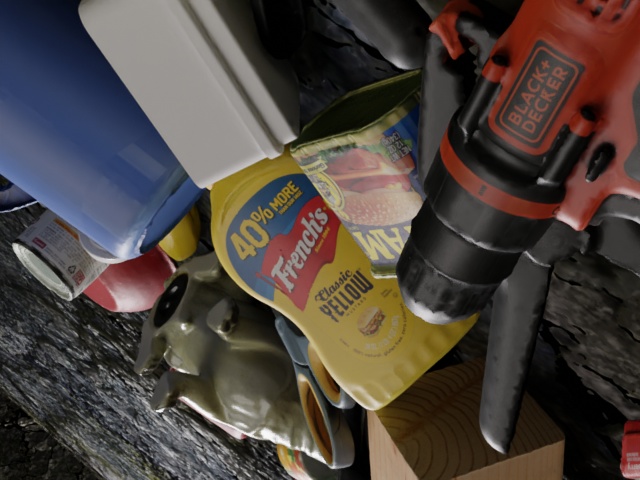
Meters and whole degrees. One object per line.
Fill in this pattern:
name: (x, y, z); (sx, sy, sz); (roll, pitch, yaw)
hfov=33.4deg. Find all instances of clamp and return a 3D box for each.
clamp: (0.111, -0.007, 0.438); (0.165, 0.036, 0.210); (-15, 112, 27)
clamp: (-0.015, -0.139, 0.442); (0.120, 0.039, 0.171); (18, 148, 45)

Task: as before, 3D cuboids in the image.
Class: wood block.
wood block: (0.089, 0.189, 0.672); (0.090, 0.090, 0.206); (-126, 26, -55)

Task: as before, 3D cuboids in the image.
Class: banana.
banana: (-0.127, -0.040, 0.797); (0.070, 0.037, 0.198); (29, 153, 29)

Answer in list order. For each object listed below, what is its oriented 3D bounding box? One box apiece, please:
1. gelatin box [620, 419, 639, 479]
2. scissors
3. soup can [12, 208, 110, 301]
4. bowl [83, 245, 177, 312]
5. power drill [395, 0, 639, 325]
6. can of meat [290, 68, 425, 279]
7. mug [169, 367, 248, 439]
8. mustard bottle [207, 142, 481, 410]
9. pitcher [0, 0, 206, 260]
gelatin box: (0.193, 0.098, 0.480); (0.089, 0.030, 0.073); (10, 164, -18)
scissors: (-0.014, 0.054, 0.712); (0.096, 0.016, 0.202); (110, 145, -51)
soup can: (-0.190, -0.009, 0.869); (0.068, 0.102, 0.068); (35, 157, 17)
bowl: (-0.202, 0.016, 0.992); (0.162, 0.055, 0.162); (35, 156, 18)
power drill: (0.127, -0.001, 0.364); (0.188, 0.057, 0.185); (33, 130, 12)
can of meat: (0.042, -0.032, 0.519); (0.084, 0.057, 0.102); (53, 154, -17)
mug: (-0.075, 0.119, 0.944); (0.081, 0.093, 0.117); (33, -173, 10)
mustard bottle: (-0.004, 0.001, 0.610); (0.191, 0.058, 0.096); (44, 112, 0)
pitcher: (-0.186, -0.091, 0.678); (0.243, 0.145, 0.149); (38, 156, 3)
